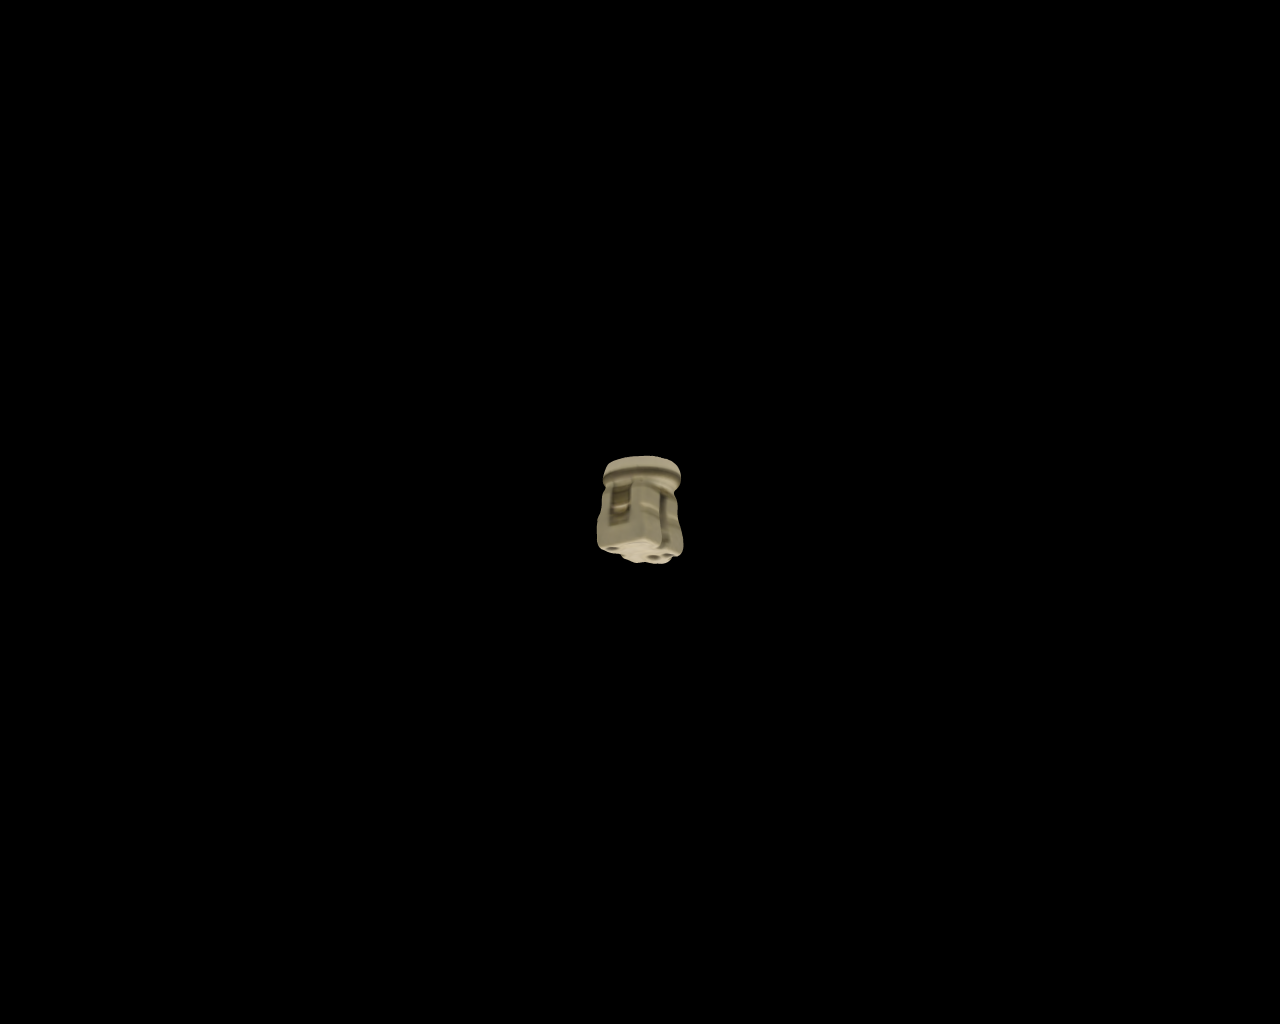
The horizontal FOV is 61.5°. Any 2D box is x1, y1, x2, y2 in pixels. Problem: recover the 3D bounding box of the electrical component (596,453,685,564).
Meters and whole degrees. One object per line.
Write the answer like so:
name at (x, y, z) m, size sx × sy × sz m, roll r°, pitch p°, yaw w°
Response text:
electrical component at (0.001, -0.003, 0.650) m, size 0.048 × 0.055 × 0.066 m, roll -11°, pitch -21°, yaw 30°
